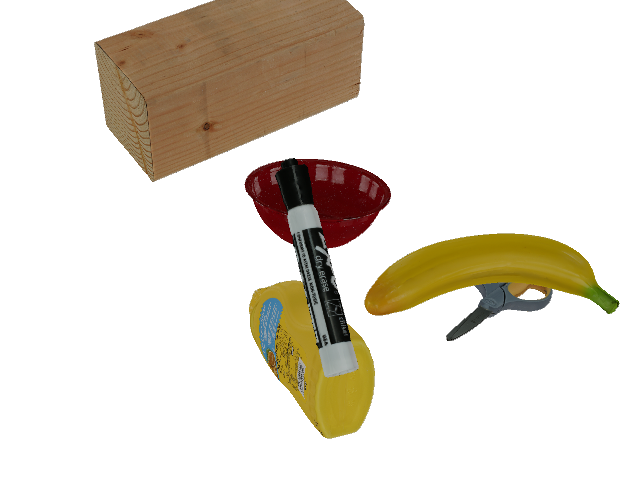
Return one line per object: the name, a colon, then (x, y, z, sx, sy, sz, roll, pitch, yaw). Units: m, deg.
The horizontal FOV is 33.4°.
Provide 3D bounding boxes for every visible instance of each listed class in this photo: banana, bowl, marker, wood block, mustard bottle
banana: (0.123, 0.024, 0.791, 0.197, 0.037, 0.069, -1, 36, -13)
bowl: (-0.005, -0.035, 1.183, 0.162, 0.055, 0.162, 4, 27, -2)
marker: (-0.003, 0.013, 0.578, 0.020, 0.121, 0.020, -14, -12, -3)
wood block: (-0.073, -0.143, 0.902, 0.205, 0.091, 0.090, -25, 53, -24)
mustard bottle: (-0.019, 0.091, 0.967, 0.058, 0.096, 0.192, -11, 27, -23)

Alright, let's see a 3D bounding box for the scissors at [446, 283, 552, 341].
scissors: (0.159, 0.056, 1.075, 0.201, 0.016, 0.096, -10, 37, -44)
